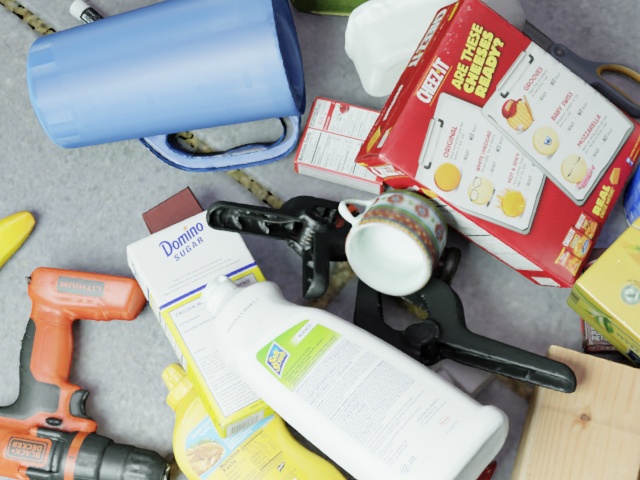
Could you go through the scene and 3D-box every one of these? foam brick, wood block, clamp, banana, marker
[{"bbox_3d":[-0.118,0.002,0.969,0.051,0.053,0.078,-31,71,-10],"label":"foam brick"},{"bbox_3d":[0.199,0.203,0.855,0.091,0.090,0.206,16,70,10],"label":"wood block"},{"bbox_3d":[0.097,0.085,0.872,0.164,0.036,0.210,-21,47,-4],"label":"clamp"},{"bbox_3d":[-0.317,0.059,0.967,0.069,0.037,0.197,15,70,-11],"label":"banana"},{"bbox_3d":[-0.006,0.001,0.912,0.120,0.171,0.039,46,121,22],"label":"clamp"},{"bbox_3d":[-0.204,-0.201,1.071,0.121,0.020,0.020,40,75,16],"label":"marker"}]

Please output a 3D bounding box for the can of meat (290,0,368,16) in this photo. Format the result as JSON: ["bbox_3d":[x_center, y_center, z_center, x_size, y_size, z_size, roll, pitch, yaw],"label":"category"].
[{"bbox_3d":[0.021,-0.274,1.068,0.102,0.057,0.084,4,73,5],"label":"can of meat"}]

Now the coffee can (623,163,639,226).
[{"bbox_3d":[0.329,-0.055,0.923,0.103,0.140,0.103,-1,68,2],"label":"coffee can"}]

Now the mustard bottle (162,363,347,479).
[{"bbox_3d":[-0.066,0.176,0.894,0.096,0.058,0.192,-41,72,-12],"label":"mustard bottle"}]

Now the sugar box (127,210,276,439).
[{"bbox_3d":[-0.082,0.065,0.887,0.093,0.048,0.176,-24,68,-17],"label":"sugar box"}]

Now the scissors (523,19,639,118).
[{"bbox_3d":[0.230,-0.162,1.037,0.202,0.016,0.096,29,72,13],"label":"scissors"}]

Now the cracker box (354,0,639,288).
[{"bbox_3d":[0.160,-0.081,0.926,0.213,0.072,0.164,32,78,-16],"label":"cracker box"}]

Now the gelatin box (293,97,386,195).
[{"bbox_3d":[0.027,-0.089,1.011,0.089,0.030,0.073,14,71,8],"label":"gelatin box"}]

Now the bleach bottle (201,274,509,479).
[{"bbox_3d":[0.012,0.100,0.802,0.251,0.068,0.102,36,70,26],"label":"bleach bottle"}]

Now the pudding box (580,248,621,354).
[{"bbox_3d":[0.286,0.053,0.936,0.113,0.039,0.090,0,69,3],"label":"pudding box"}]

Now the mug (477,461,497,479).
[{"bbox_3d":[0.090,0.185,0.864,0.081,0.093,0.117,34,92,19],"label":"mug"}]

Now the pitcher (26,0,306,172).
[{"bbox_3d":[-0.136,-0.148,0.988,0.243,0.145,0.149,-11,66,9],"label":"pitcher"}]

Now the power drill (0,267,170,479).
[{"bbox_3d":[-0.204,0.123,0.922,0.184,0.057,0.187,8,69,6],"label":"power drill"}]
